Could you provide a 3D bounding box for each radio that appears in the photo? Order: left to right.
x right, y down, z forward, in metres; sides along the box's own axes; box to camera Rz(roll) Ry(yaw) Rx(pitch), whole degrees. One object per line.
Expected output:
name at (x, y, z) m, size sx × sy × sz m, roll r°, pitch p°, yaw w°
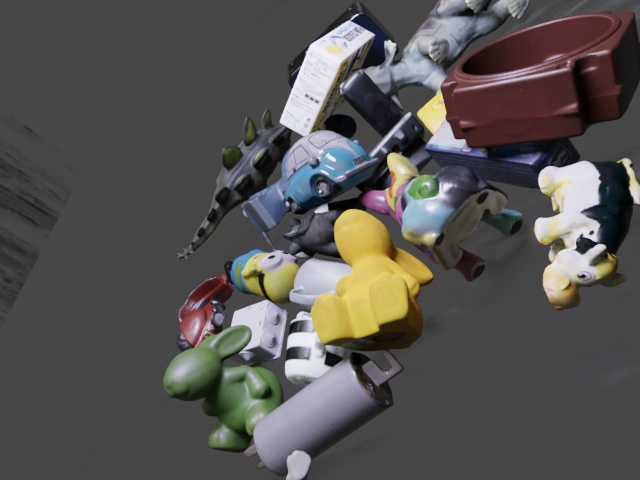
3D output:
radio at (0.043, -0.387, 1.165) m, size 0.229 × 0.131 × 0.073 m, roll -38°, pitch 35°, yaw 22°

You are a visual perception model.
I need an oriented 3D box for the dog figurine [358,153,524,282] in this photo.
dog figurine at (0.125, -0.050, 0.681) m, size 0.219 × 0.191 × 0.108 m, roll 38°, pitch 96°, yaw 44°

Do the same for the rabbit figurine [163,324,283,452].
rabbit figurine at (-0.134, 0.197, 0.758) m, size 0.121 × 0.170 × 0.159 m, roll -25°, pitch 41°, yaw 36°

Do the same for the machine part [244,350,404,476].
machine part at (0.002, 0.213, 0.656) m, size 0.243 × 0.079 × 0.079 m, roll -40°, pitch 33°, yaw 17°

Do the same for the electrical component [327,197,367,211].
electrical component at (0.048, -0.055, 0.888) m, size 0.063 × 0.094 × 0.021 m, roll -11°, pitch 85°, yaw 12°

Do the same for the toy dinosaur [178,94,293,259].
toy dinosaur at (-0.150, -0.134, 1.089) m, size 0.198 × 0.105 × 0.471 m, roll 99°, pitch -164°, yaw -66°

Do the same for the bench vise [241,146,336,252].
bench vise at (-0.037, -0.111, 1.011) m, size 0.223 × 0.129 × 0.241 m, roll -36°, pitch 13°, yaw 41°

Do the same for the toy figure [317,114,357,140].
toy figure at (0.012, -0.230, 1.110) m, size 0.155 × 0.064 × 0.058 m, roll 14°, pitch 77°, yaw 55°

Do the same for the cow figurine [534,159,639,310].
cow figurine at (0.275, -0.007, 0.543) m, size 0.098 × 0.068 × 0.167 m, roll -12°, pitch 49°, yaw 38°

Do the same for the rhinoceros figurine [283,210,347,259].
rhinoceros figurine at (-0.002, -0.003, 0.840) m, size 0.190 × 0.112 × 0.073 m, roll 144°, pitch 121°, yaw -85°

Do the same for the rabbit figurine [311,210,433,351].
rabbit figurine at (0.073, 0.042, 0.661) m, size 0.122 × 0.162 × 0.173 m, roll -34°, pitch 58°, yaw 34°

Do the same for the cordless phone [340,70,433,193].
cordless phone at (0.077, -0.160, 0.838) m, size 0.146 × 0.184 × 0.089 m, roll -47°, pitch 36°, yaw 8°

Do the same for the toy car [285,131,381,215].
toy car at (0.004, -0.108, 0.799) m, size 0.109 × 0.103 × 0.162 m, roll -27°, pitch 3°, yaw -38°

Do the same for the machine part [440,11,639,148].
machine part at (0.264, -0.197, 0.649) m, size 0.202 × 0.087 × 0.201 m, roll 2°, pitch 36°, yaw 40°

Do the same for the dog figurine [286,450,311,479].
dog figurine at (-0.055, 0.348, 0.601) m, size 0.172 × 0.121 × 0.190 m, roll 65°, pitch 144°, yaw 32°

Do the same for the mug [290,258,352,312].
mug at (0.018, 0.070, 0.759) m, size 0.107 × 0.109 × 0.080 m, roll 4°, pitch 97°, yaw 45°

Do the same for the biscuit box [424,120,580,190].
biscuit box at (0.232, -0.115, 0.708) m, size 0.059 × 0.062 × 0.203 m, roll -54°, pitch 32°, yaw -5°

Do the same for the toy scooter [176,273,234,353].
toy scooter at (-0.213, 0.134, 1.023) m, size 0.135 × 0.075 × 0.184 m, roll -46°, pitch 27°, yaw 7°

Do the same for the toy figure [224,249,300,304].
toy figure at (-0.096, 0.062, 0.930) m, size 0.082 × 0.089 × 0.180 m, roll -43°, pitch 22°, yaw -32°

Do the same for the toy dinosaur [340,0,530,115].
toy dinosaur at (0.218, -0.359, 0.936) m, size 0.405 × 0.131 × 0.192 m, roll -45°, pitch 32°, yaw -1°
